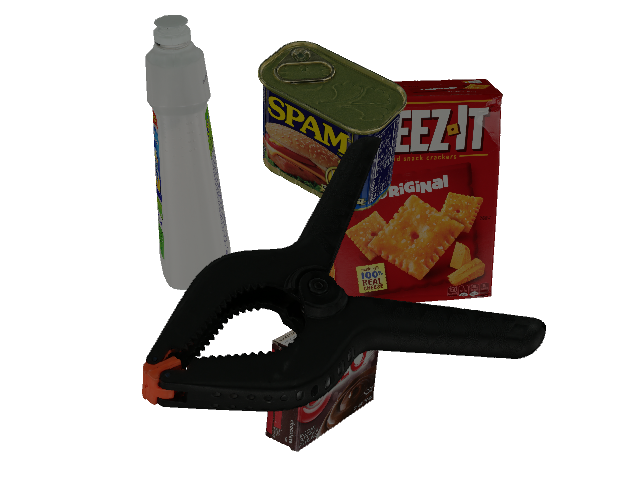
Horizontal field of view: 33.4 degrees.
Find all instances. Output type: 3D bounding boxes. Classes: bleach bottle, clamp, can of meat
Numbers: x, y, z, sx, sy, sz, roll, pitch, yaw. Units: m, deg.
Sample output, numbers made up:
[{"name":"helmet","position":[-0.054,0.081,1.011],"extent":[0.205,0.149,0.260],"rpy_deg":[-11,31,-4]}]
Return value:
[{"name":"bleach bottle","position":[-0.122,-0.082,0.961],"extent":[0.068,0.251,0.102],"rpy_deg":[-6,34,-7]},{"name":"clamp","position":[-0.005,0.025,0.573],"extent":[0.209,0.165,0.036],"rpy_deg":[-18,-33,-23]},{"name":"can of meat","position":[0.006,-0.078,0.748],"extent":[0.102,0.084,0.057],"rpy_deg":[30,54,21]}]

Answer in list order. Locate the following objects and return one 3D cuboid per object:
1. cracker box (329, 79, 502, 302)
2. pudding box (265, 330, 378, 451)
[{"name":"cracker box","position":[0.089,-0.045,1.049],"extent":[0.164,0.214,0.072],"rpy_deg":[-3,21,-7]},{"name":"pudding box","position":[0.004,0.108,0.878],"extent":[0.039,0.090,0.113],"rpy_deg":[20,28,29]}]
